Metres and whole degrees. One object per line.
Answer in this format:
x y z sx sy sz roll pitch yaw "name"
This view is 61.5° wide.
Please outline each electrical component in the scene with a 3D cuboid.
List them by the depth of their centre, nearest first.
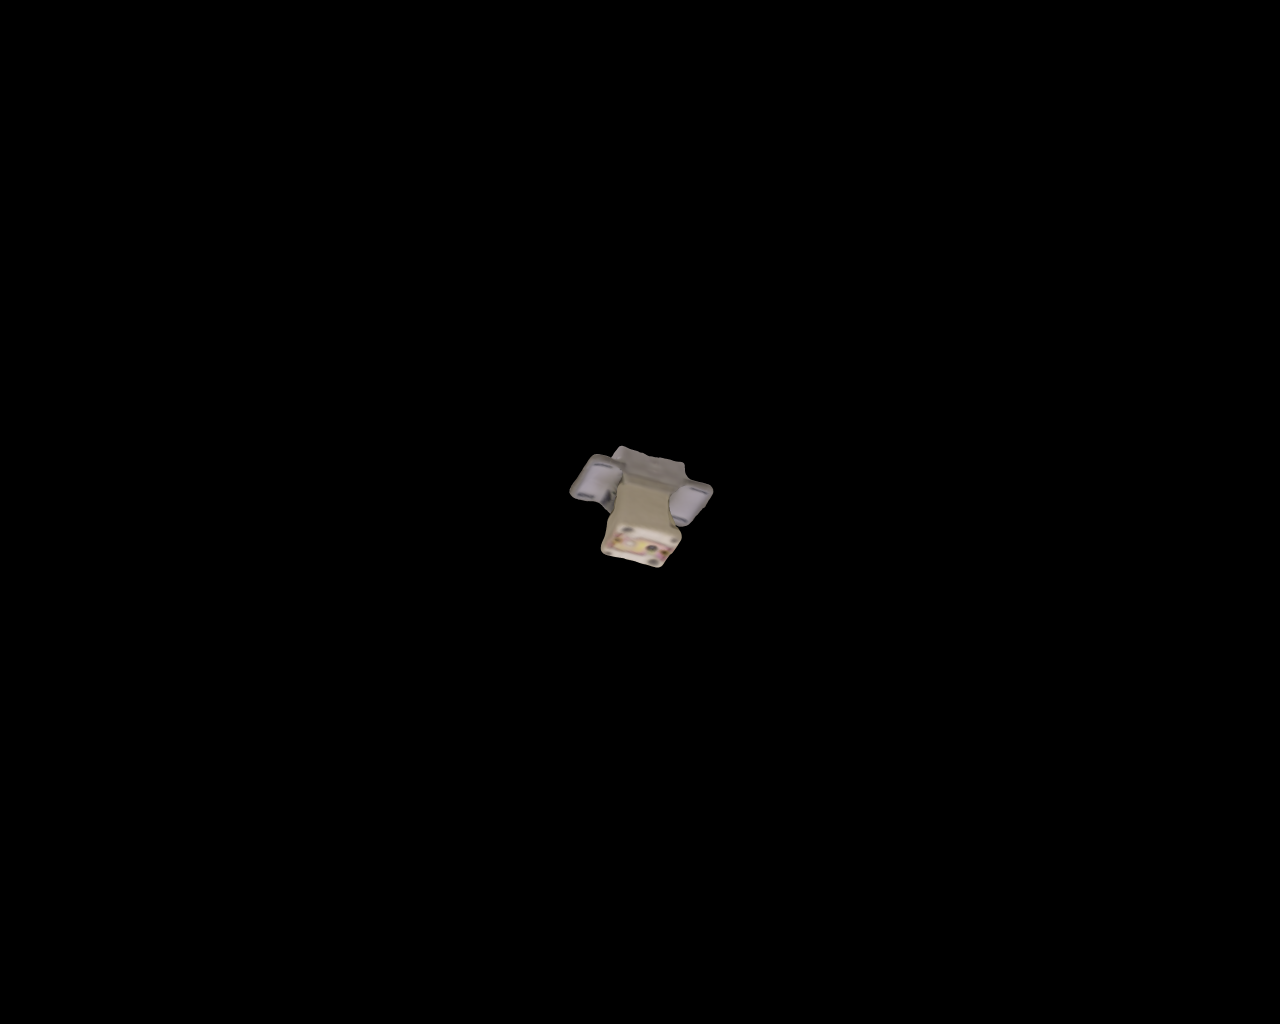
0.001 -0.003 0.650 0.081 0.064 0.042 14 -40 -17 "electrical component"
